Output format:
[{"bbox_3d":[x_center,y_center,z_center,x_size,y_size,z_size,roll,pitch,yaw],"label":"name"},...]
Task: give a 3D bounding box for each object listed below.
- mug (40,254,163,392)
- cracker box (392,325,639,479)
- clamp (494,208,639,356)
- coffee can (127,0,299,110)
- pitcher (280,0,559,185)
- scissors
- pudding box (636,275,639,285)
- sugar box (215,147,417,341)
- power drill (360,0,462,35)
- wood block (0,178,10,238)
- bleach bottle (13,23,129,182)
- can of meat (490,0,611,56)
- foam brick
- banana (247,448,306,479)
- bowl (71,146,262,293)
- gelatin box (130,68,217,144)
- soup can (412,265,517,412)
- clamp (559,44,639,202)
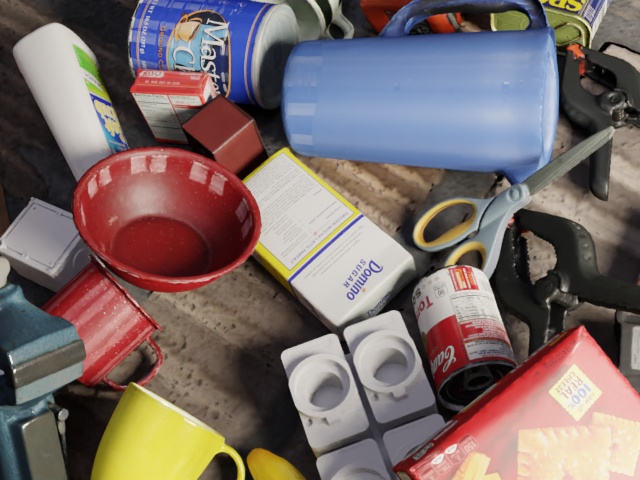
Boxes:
[{"bbox_3d":[-0.190,0.082,0.929,0.081,0.093,0.117,-44,96,-9],"label":"mug"},{"bbox_3d":[0.181,0.193,0.744,0.164,0.072,0.214,-37,83,-11],"label":"cracker box"},{"bbox_3d":[0.203,0.041,0.861,0.165,0.036,0.210,-39,43,26],"label":"clamp"},{"bbox_3d":[-0.104,-0.191,1.058,0.140,0.103,0.102,11,62,18],"label":"coffee can"},{"bbox_3d":[0.094,-0.137,0.971,0.243,0.145,0.149,4,36,17],"label":"pitcher"},{"bbox_3d":[0.164,-0.017,0.895,0.202,0.016,0.096,-21,69,36],"label":"scissors"},{"bbox_3d":[0.324,0.031,0.874,0.114,0.039,0.090,20,66,21],"label":"pudding box"},{"bbox_3d":[-0.006,0.001,0.956,0.093,0.048,0.176,-41,63,-11],"label":"sugar box"},{"bbox_3d":[0.121,-0.289,1.081,0.185,0.057,0.187,17,68,46],"label":"power drill"},{"bbox_3d":[-0.372,-0.069,1.047,0.090,0.091,0.206,-21,58,-2],"label":"wood block"},{"bbox_3d":[-0.218,-0.090,1.036,0.068,0.102,0.251,-30,65,4],"label":"bleach bottle"},{"bbox_3d":[0.230,-0.234,1.043,0.102,0.057,0.084,20,63,22],"label":"can of meat"},{"bbox_3d":[-0.088,-0.089,1.009,0.051,0.078,0.053,-42,59,-13],"label":"foam brick"},{"bbox_3d":[-0.014,0.246,0.815,0.069,0.037,0.198,-12,58,4],"label":"banana"},{"bbox_3d":[-0.134,-0.008,0.923,0.162,0.055,0.162,9,45,-9],"label":"bowl"},{"bbox_3d":[-0.134,-0.128,1.034,0.073,0.089,0.030,6,61,15],"label":"gelatin box"},{"bbox_3d":[0.117,0.078,0.865,0.068,0.068,0.102,-14,50,3],"label":"soup can"},{"bbox_3d":[0.280,-0.118,0.973,0.120,0.039,0.171,-13,57,-2],"label":"clamp"}]
